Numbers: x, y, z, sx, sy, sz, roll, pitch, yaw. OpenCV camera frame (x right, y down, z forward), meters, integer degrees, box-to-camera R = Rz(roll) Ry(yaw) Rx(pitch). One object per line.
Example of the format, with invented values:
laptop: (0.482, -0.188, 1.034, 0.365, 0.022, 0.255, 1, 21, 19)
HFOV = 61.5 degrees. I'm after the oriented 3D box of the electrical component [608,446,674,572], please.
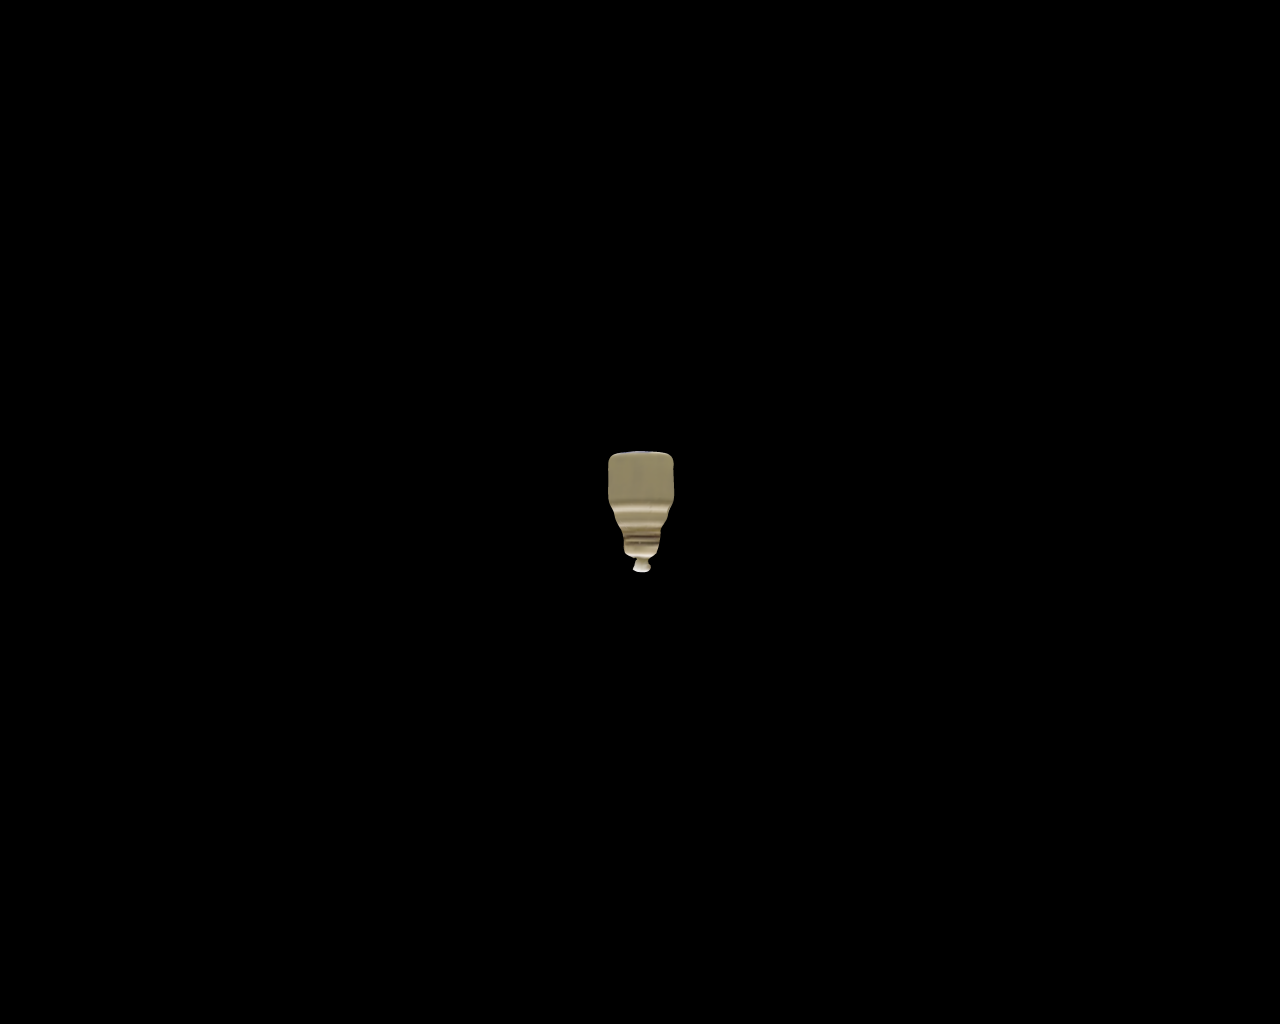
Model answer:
electrical component: (0.001, -0.003, 0.650, 0.040, 0.078, 0.040, 0, -3, 0)
